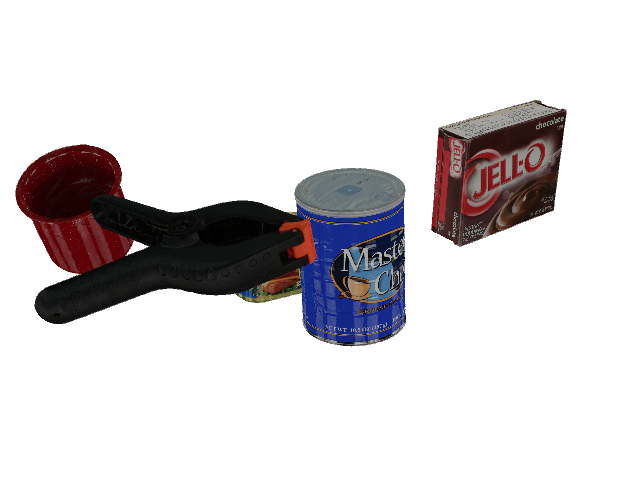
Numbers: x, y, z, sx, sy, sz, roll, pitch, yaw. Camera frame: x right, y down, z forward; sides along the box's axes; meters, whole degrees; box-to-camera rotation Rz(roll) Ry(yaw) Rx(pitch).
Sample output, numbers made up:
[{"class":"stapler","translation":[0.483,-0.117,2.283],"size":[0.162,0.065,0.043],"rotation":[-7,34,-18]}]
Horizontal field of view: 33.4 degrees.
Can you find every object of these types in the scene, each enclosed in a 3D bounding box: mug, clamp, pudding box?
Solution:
[{"class":"mug","translation":[-0.214,-0.033,0.958],"size":[0.093,0.117,0.081],"rotation":[-6,-41,3]},{"class":"clamp","translation":[-0.092,0.012,0.665],"size":[0.172,0.039,0.120],"rotation":[0,42,21]},{"class":"pudding box","translation":[0.141,-0.055,0.843],"size":[0.113,0.090,0.039],"rotation":[-21,36,-35]}]

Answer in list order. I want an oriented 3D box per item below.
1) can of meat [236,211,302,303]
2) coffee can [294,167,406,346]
[{"class":"can of meat","translation":[-0.052,0.019,1.228],"size":[0.101,0.084,0.058],"rotation":[-12,21,-36]},{"class":"coffee can","translation":[0.030,0.014,1.017],"size":[0.103,0.140,0.103],"rotation":[-2,26,1]}]
